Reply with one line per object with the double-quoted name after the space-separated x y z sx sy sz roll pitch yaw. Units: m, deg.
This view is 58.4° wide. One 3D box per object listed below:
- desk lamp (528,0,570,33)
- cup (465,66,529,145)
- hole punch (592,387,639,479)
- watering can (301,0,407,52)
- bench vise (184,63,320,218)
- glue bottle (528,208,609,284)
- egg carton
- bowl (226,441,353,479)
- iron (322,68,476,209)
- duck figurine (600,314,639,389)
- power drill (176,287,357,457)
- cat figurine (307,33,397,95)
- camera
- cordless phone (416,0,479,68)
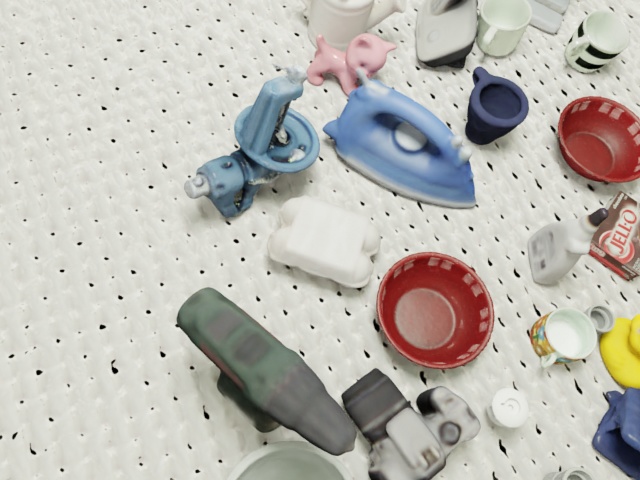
0.374 -0.499 0.979 0.203 0.213 0.118 26 66 3 "desk lamp"
0.260 -0.204 0.903 0.092 0.095 0.117 -20 71 -15 "cup"
0.426 0.250 0.738 0.108 0.091 0.101 35 67 7 "hole punch"
0.047 -0.391 0.896 0.173 0.194 0.101 -4 68 -10 "watering can"
-0.075 -0.121 0.751 0.121 0.219 0.208 34 67 7 "bench vise"
0.342 0.000 0.786 0.037 0.173 0.078 4 67 -6 "glue bottle"
0.007 0.003 0.793 0.150 0.069 0.107 18 66 0 "egg carton"
-0.036 0.318 0.651 0.167 0.074 0.167 3 67 -7 "bowl"
0.139 -0.147 0.836 0.258 0.141 0.119 32 67 6 "iron"
0.441 0.150 0.785 0.077 0.086 0.104 2 67 -7 "duck figurine"
-0.062 0.157 0.642 0.229 0.208 0.076 41 68 10 "power drill"
0.049 -0.288 0.895 0.128 0.117 0.067 17 66 -1 "cat figurine"
0.102 0.217 0.700 0.143 0.101 0.136 -33 75 -19 "camera"
0.221 -0.382 0.923 0.094 0.185 0.147 5 67 -6 "cordless phone"
